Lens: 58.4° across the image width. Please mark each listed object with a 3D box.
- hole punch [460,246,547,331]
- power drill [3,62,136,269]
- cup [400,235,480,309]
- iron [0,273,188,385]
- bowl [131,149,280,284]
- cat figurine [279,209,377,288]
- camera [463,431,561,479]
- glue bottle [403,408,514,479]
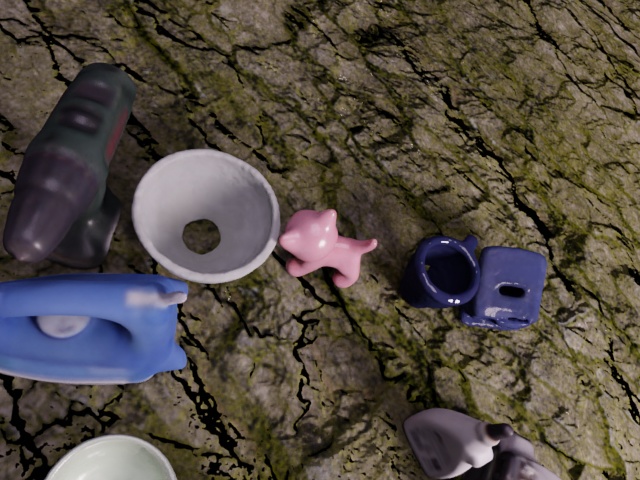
[{"bbox_3d":[0.251,0.068,0.776,0.109,0.091,0.101,8,65,-18],"label":"hole punch"},{"bbox_3d":[-0.241,-0.051,0.567,0.076,0.208,0.229,15,63,-14],"label":"power drill"},{"bbox_3d":[0.152,0.043,0.746,0.091,0.094,0.118,45,60,2],"label":"cup"},{"bbox_3d":[-0.253,0.070,0.548,0.259,0.141,0.118,3,66,-20],"label":"iron"},{"bbox_3d":[-0.135,-0.018,0.672,0.168,0.074,0.167,8,65,-18],"label":"bowl"},{"bbox_3d":[0.006,0.002,0.694,0.128,0.117,0.067,11,64,-17],"label":"cat figurine"},{"bbox_3d":[0.241,0.312,0.659,0.137,0.100,0.143,32,60,-6],"label":"camera"},{"bbox_3d":[0.155,0.218,0.625,0.037,0.173,0.078,-18,75,-27],"label":"glue bottle"}]
